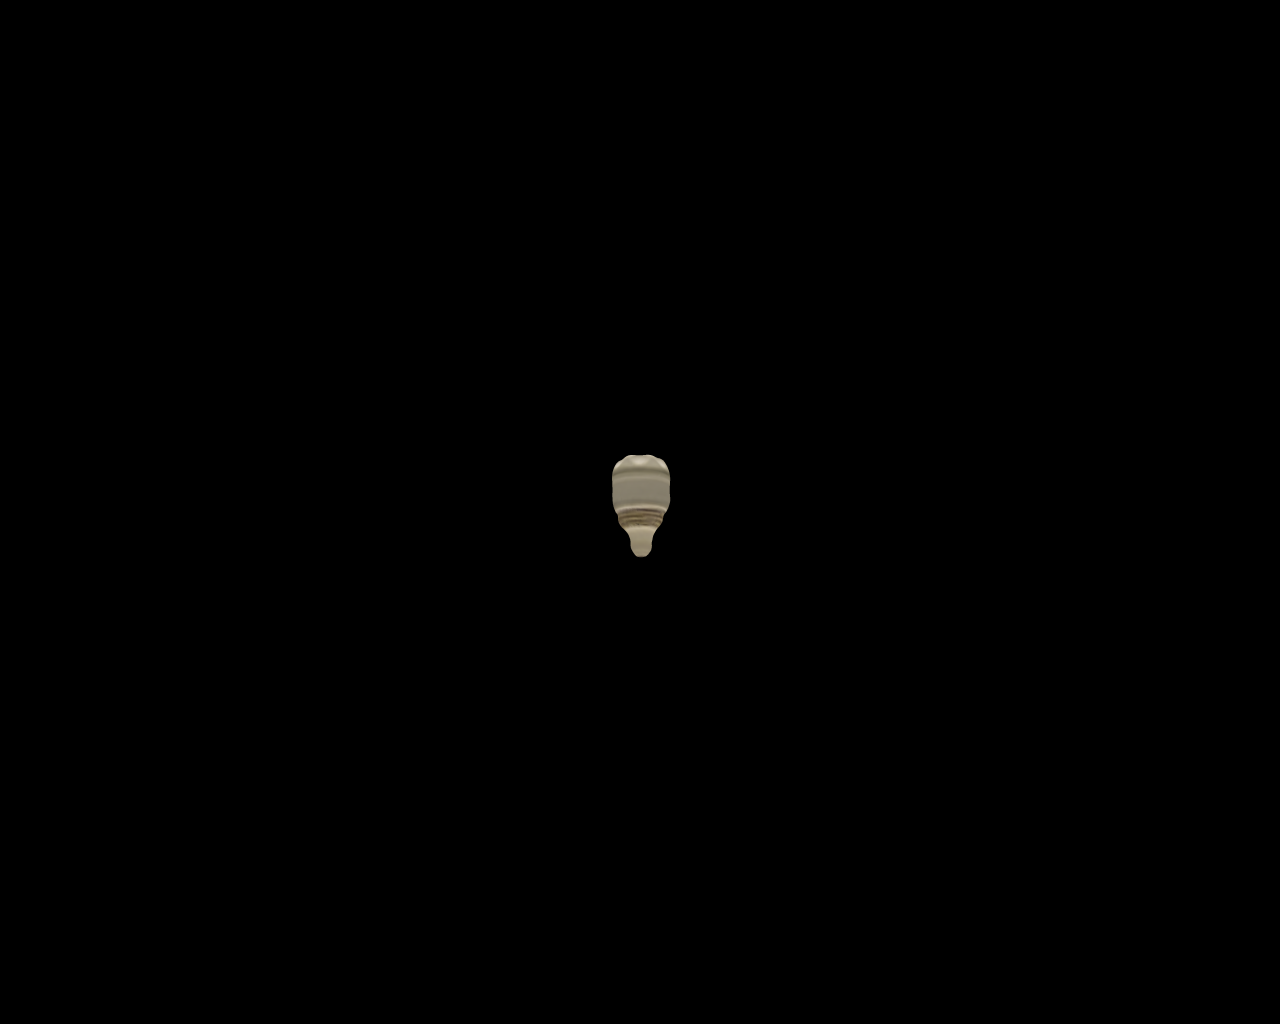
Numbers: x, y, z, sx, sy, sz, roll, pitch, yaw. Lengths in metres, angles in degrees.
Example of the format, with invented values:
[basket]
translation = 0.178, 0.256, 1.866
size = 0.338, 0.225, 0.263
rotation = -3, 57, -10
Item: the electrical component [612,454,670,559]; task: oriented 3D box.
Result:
[electrical component]
translation = 0.001, -0.003, 0.650
size = 0.035, 0.061, 0.035
rotation = 0, -11, 0
